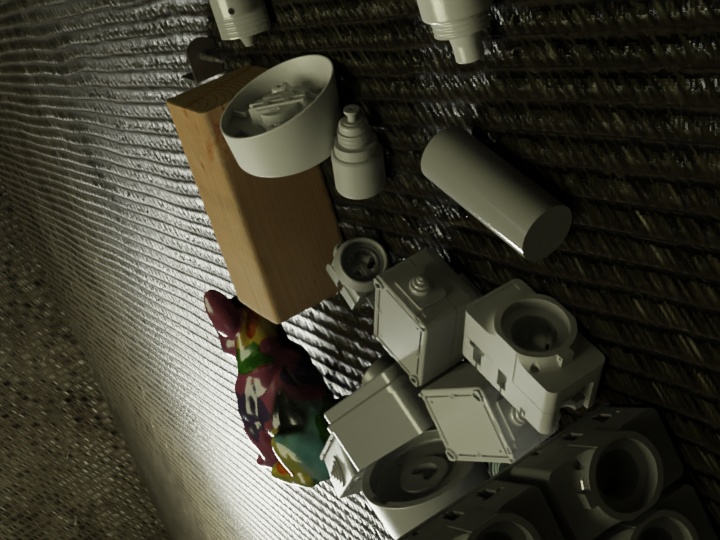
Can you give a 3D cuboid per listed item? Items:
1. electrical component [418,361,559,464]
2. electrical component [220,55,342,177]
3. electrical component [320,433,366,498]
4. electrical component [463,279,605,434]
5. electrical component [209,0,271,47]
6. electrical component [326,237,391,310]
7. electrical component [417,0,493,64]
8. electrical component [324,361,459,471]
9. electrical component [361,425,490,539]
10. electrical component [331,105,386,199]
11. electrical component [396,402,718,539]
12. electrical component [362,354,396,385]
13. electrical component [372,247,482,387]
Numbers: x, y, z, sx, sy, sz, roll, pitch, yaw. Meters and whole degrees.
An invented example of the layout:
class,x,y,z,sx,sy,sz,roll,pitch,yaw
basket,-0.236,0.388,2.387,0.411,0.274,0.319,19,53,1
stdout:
class,x,y,z,sx,sy,sz,roll,pitch,yaw
electrical component,0.102,0.102,0.802,0.096,0.061,0.061,-14,103,59
electrical component,-0.061,-0.121,0.847,0.099,0.099,0.064,38,154,45
electrical component,0.016,0.173,1.016,0.099,0.100,0.048,112,140,-62
electrical component,0.115,0.054,0.723,0.089,0.050,0.055,46,153,34
electrical component,-0.102,-0.223,0.883,0.043,0.043,0.081,28,140,54
electrical component,0.000,0.000,0.920,0.066,0.048,0.055,57,165,11
electrical component,0.056,-0.151,0.622,0.043,0.043,0.062,26,141,55
electrical component,0.032,0.112,0.900,0.057,0.078,0.113,56,138,6
electrical component,0.062,0.190,0.928,0.108,0.108,0.060,20,139,59
electrical component,-0.002,-0.090,0.824,0.040,0.040,0.078,41,151,41
electrical component,0.123,0.173,0.662,0.105,0.186,0.060,64,158,-4
electrical component,0.031,0.106,0.984,0.046,0.040,0.040,44,152,25
electrical component,0.052,0.030,0.818,0.061,0.061,0.096,48,155,29
